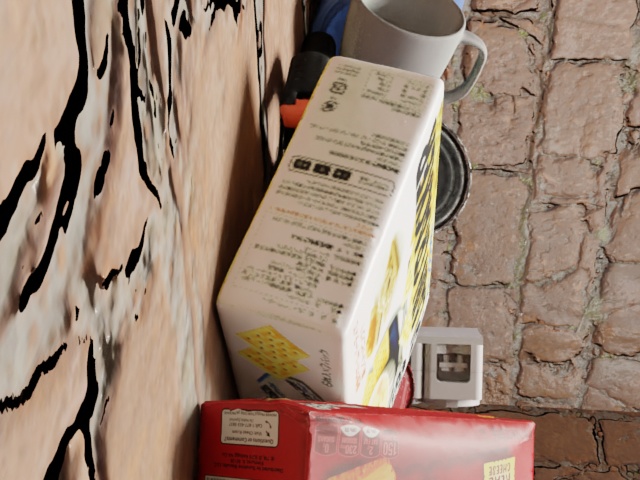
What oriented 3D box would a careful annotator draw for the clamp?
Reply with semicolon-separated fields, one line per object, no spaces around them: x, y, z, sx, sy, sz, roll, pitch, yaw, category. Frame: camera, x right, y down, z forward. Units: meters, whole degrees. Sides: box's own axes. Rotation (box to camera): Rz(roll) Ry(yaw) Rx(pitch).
-0.006;-0.059;0.694;0.210;0.036;0.164;-78;169;-83;clamp

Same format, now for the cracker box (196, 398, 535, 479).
0.023;0.180;0.460;0.163;0.072;0.213;14;75;-45;cracker box

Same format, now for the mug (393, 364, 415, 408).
0.025;0.138;0.794;0.117;0.093;0.081;63;21;-19;mug

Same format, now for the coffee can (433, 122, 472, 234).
0.059;-0.046;0.905;0.140;0.102;0.103;153;-60;-80;coffee can

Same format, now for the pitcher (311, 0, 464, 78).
0.064;-0.194;0.925;0.145;0.149;0.242;-51;-169;29;pitcher
